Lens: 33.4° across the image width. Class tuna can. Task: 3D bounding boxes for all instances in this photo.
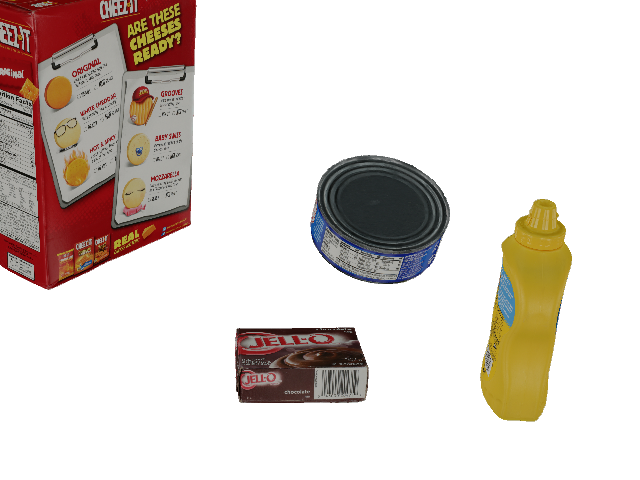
[{"bbox_3d":[0.037,-0.013,0.682,0.086,0.086,0.034,0,-43,-13],"label":"tuna can"}]

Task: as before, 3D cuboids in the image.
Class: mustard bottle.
[{"bbox_3d":[0.177,0.053,0.911,0.058,0.192,0.096,4,29,2],"label":"mustard bottle"}]

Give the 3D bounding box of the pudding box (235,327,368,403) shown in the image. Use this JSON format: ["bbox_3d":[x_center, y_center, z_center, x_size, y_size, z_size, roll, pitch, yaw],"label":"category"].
[{"bbox_3d":[-0.019,0.109,0.946,0.113,0.039,0.090,2,18,-7],"label":"pudding box"}]

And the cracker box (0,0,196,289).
[{"bbox_3d":[-0.175,-0.091,0.827,0.072,0.214,0.163,20,30,30],"label":"cracker box"}]
